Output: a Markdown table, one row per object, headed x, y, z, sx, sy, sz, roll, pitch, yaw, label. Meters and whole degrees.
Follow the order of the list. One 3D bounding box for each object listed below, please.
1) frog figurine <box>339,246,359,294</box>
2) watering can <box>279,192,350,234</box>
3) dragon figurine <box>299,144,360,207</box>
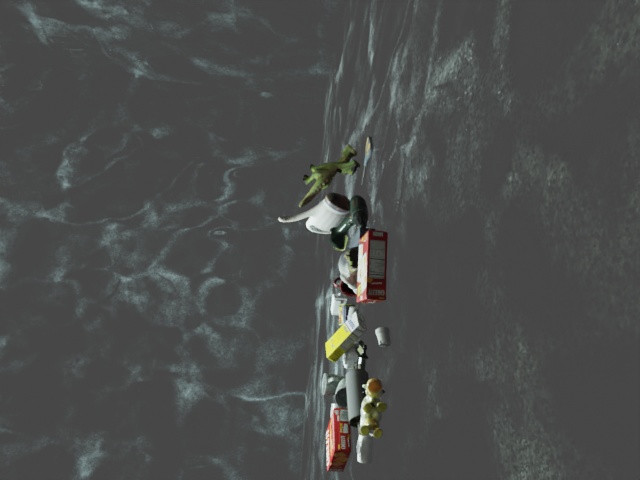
| x | y | z | sx | sy | sz | roll | pitch | yaw | label |
| --- | --- | --- | --- | --- | --- | --- | --- | --- | --- |
| 0.129 | 0.105 | 1.806 | 0.140 | 0.123 | 0.155 | -50 | -25 | -31 | frog figurine |
| 0.007 | -0.115 | 2.286 | 0.220 | 0.346 | 0.106 | -52 | 43 | 34 | watering can |
| 0.062 | -0.294 | 2.285 | 0.120 | 0.240 | 0.420 | 52 | -142 | -26 | dragon figurine |
